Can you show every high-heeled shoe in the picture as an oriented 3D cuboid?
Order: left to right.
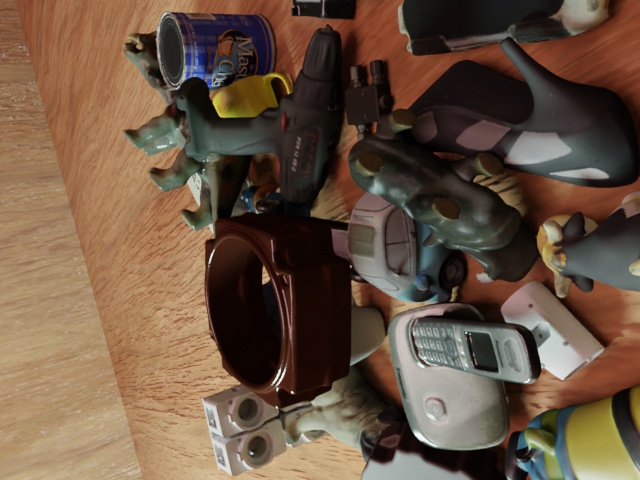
[{"bbox_3d":[0.156,-0.088,0.482,0.145,0.086,0.249,45,166,-8],"label":"high-heeled shoe"}]

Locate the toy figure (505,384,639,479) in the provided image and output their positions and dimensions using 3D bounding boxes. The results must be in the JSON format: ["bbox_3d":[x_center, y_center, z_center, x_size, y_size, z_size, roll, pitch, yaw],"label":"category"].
[{"bbox_3d":[0.227,0.166,0.430,0.180,0.082,0.089,-36,73,57],"label":"toy figure"}]

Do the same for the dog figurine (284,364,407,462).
[{"bbox_3d":[0.046,0.203,0.715,0.191,0.121,0.172,-8,98,42],"label":"dog figurine"}]

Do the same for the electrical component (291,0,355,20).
[{"bbox_3d":[0.014,-0.290,0.610,0.119,0.048,0.074,25,122,49],"label":"electrical component"}]

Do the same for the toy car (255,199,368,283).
[{"bbox_3d":[-0.001,-0.002,0.695,0.202,0.053,0.089,7,109,25],"label":"toy car"}]

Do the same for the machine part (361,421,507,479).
[{"bbox_3d":[0.125,0.286,0.586,0.180,0.056,0.179,11,114,25],"label":"machine part"}]

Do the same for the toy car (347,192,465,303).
[{"bbox_3d":[0.081,-0.003,0.566,0.109,0.103,0.161,16,116,52],"label":"toy car"}]

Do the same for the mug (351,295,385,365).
[{"bbox_3d":[0.026,0.108,0.681,0.081,0.107,0.109,-18,81,52],"label":"mug"}]

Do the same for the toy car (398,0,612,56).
[{"bbox_3d":[0.141,-0.199,0.450,0.202,0.056,0.073,19,123,54],"label":"toy car"}]

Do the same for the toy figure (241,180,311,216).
[{"bbox_3d":[-0.070,-0.050,0.813,0.155,0.057,0.064,28,91,54],"label":"toy figure"}]

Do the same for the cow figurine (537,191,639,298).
[{"bbox_3d":[0.215,0.008,0.375,0.167,0.098,0.068,-11,99,57],"label":"cow figurine"}]

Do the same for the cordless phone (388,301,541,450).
[{"bbox_3d":[0.146,0.130,0.492,0.184,0.089,0.146,165,91,-71],"label":"cordless phone"}]

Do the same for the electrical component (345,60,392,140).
[{"bbox_3d":[0.057,-0.156,0.619,0.063,0.021,0.094,11,110,54],"label":"electrical component"}]

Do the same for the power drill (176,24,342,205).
[{"bbox_3d":[-0.074,-0.163,0.693,0.086,0.207,0.231,-72,-14,-54],"label":"power drill"}]

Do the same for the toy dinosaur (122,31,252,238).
[{"bbox_3d":[-0.182,-0.153,0.847,0.405,0.192,0.131,53,179,19],"label":"toy dinosaur"}]

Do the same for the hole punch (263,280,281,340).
[{"bbox_3d":[-0.068,0.125,0.813,0.092,0.142,0.115,9,123,57],"label":"hole punch"}]

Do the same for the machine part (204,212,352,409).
[{"bbox_3d":[-0.057,0.074,0.624,0.201,0.087,0.201,16,109,51],"label":"machine part"}]

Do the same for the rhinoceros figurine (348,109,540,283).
[{"bbox_3d":[0.107,-0.031,0.473,0.190,0.073,0.112,34,161,6],"label":"rhinoceros figurine"}]
